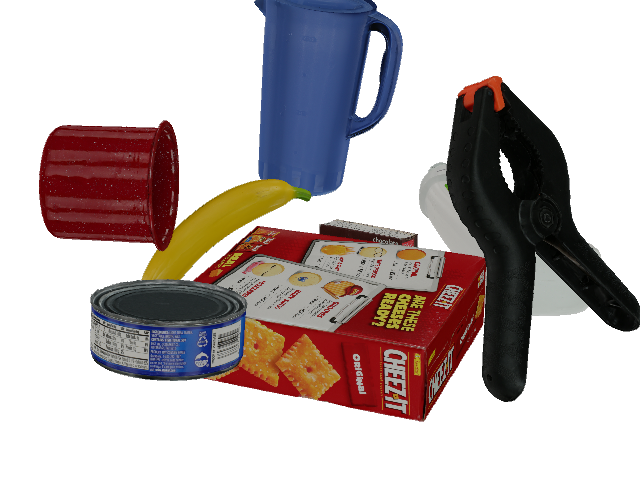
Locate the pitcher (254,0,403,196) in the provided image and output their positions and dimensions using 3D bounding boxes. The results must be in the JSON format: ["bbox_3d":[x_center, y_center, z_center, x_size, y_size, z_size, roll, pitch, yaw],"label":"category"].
[{"bbox_3d":[-0.002,-0.179,1.299,0.144,0.243,0.149,-6,28,-25],"label":"pitcher"}]

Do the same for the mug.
[{"bbox_3d":[-0.149,-0.042,0.774,0.081,0.093,0.117,2,7,4],"label":"mug"}]

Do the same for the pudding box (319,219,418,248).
[{"bbox_3d":[0.052,0.029,1.170,0.114,0.090,0.039,10,19,34],"label":"pudding box"}]

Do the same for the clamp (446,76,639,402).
[{"bbox_3d":[0.107,-0.001,0.582,0.120,0.171,0.039,-33,8,-39],"label":"clamp"}]

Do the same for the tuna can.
[{"bbox_3d":[-0.084,0.048,0.590,0.086,0.034,0.086,4,12,-1],"label":"tuna can"}]

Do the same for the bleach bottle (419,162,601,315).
[{"bbox_3d":[0.162,-0.016,1.007,0.102,0.068,0.251,-1,25,-14],"label":"bleach bottle"}]

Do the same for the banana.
[{"bbox_3d":[-0.101,-0.005,1.011,0.198,0.069,0.037,-33,41,2],"label":"banana"}]

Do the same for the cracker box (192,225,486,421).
[{"bbox_3d":[0.008,0.061,0.856,0.214,0.072,0.164,8,26,22],"label":"cracker box"}]
